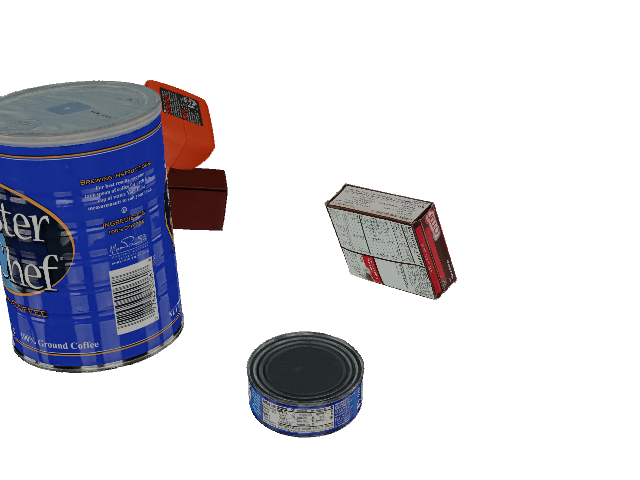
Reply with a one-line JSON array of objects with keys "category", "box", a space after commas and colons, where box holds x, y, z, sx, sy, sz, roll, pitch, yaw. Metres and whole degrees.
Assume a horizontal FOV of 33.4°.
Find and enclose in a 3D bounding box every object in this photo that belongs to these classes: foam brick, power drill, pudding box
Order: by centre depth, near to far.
[{"category": "power drill", "box": [-0.149, -0.023, 0.875, 0.057, 0.188, 0.184, 18, 27, -25]}, {"category": "pudding box", "box": [0.065, 0.000, 0.995, 0.114, 0.090, 0.039, 14, 45, 42]}, {"category": "foam brick", "box": [-0.142, -0.046, 1.164, 0.078, 0.051, 0.053, 3, 28, -8]}]

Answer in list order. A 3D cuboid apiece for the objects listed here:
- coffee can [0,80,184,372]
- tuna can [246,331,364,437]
[{"category": "coffee can", "box": [-0.135, -0.010, 0.611, 0.103, 0.140, 0.103, -3, 24, 1]}, {"category": "tuna can", "box": [-0.011, 0.105, 0.783, 0.086, 0.034, 0.086, 0, 31, 0]}]
